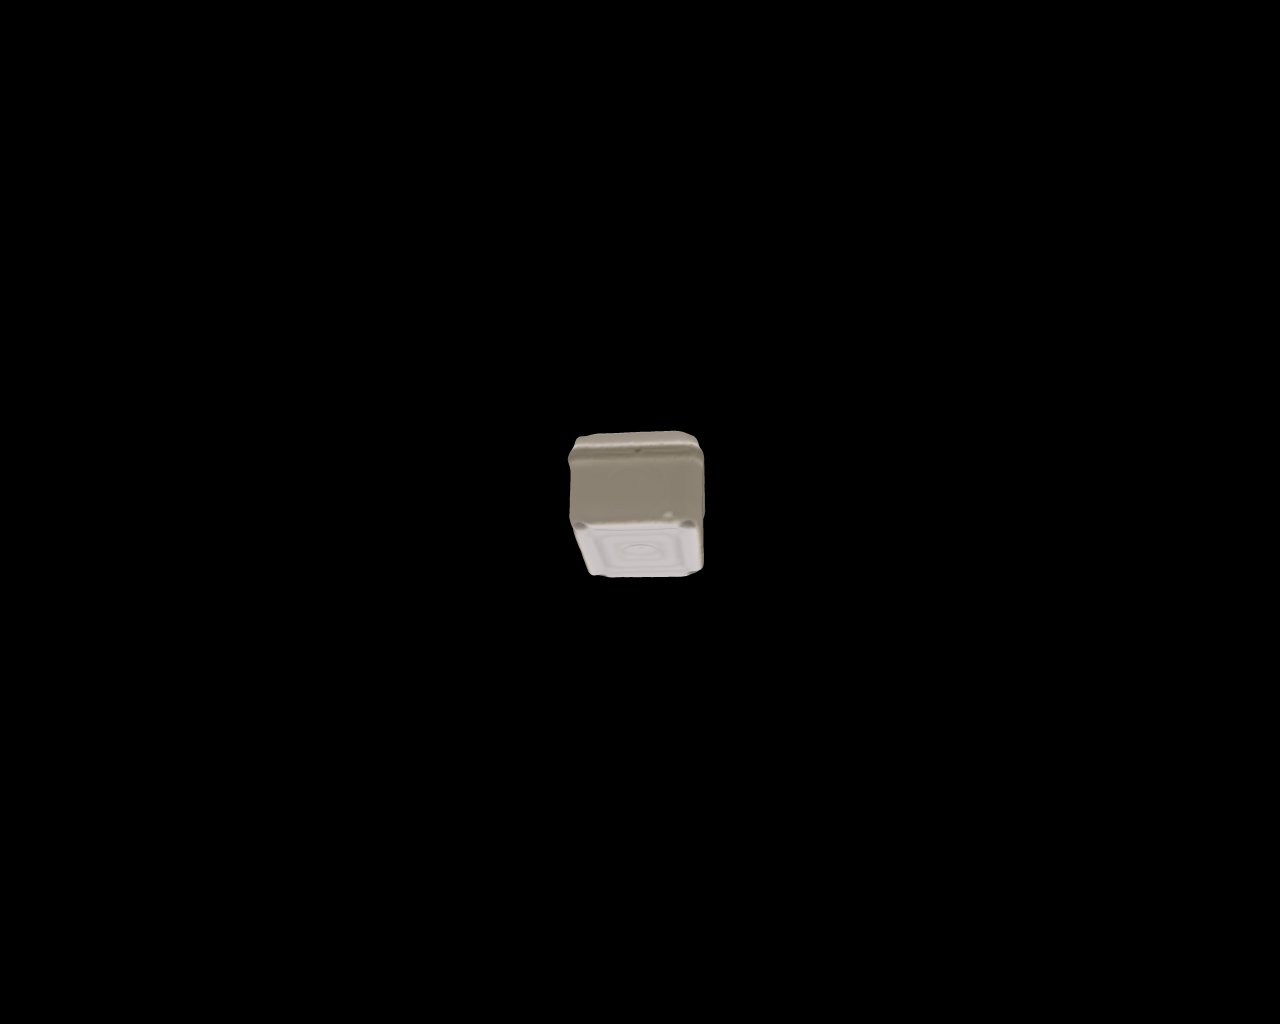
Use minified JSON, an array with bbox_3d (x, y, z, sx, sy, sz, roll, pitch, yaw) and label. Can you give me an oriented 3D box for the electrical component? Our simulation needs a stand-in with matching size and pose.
[{"bbox_3d":[0.001,-0.003,0.650,0.078,0.057,0.113,-1,-19,3],"label":"electrical component"}]
